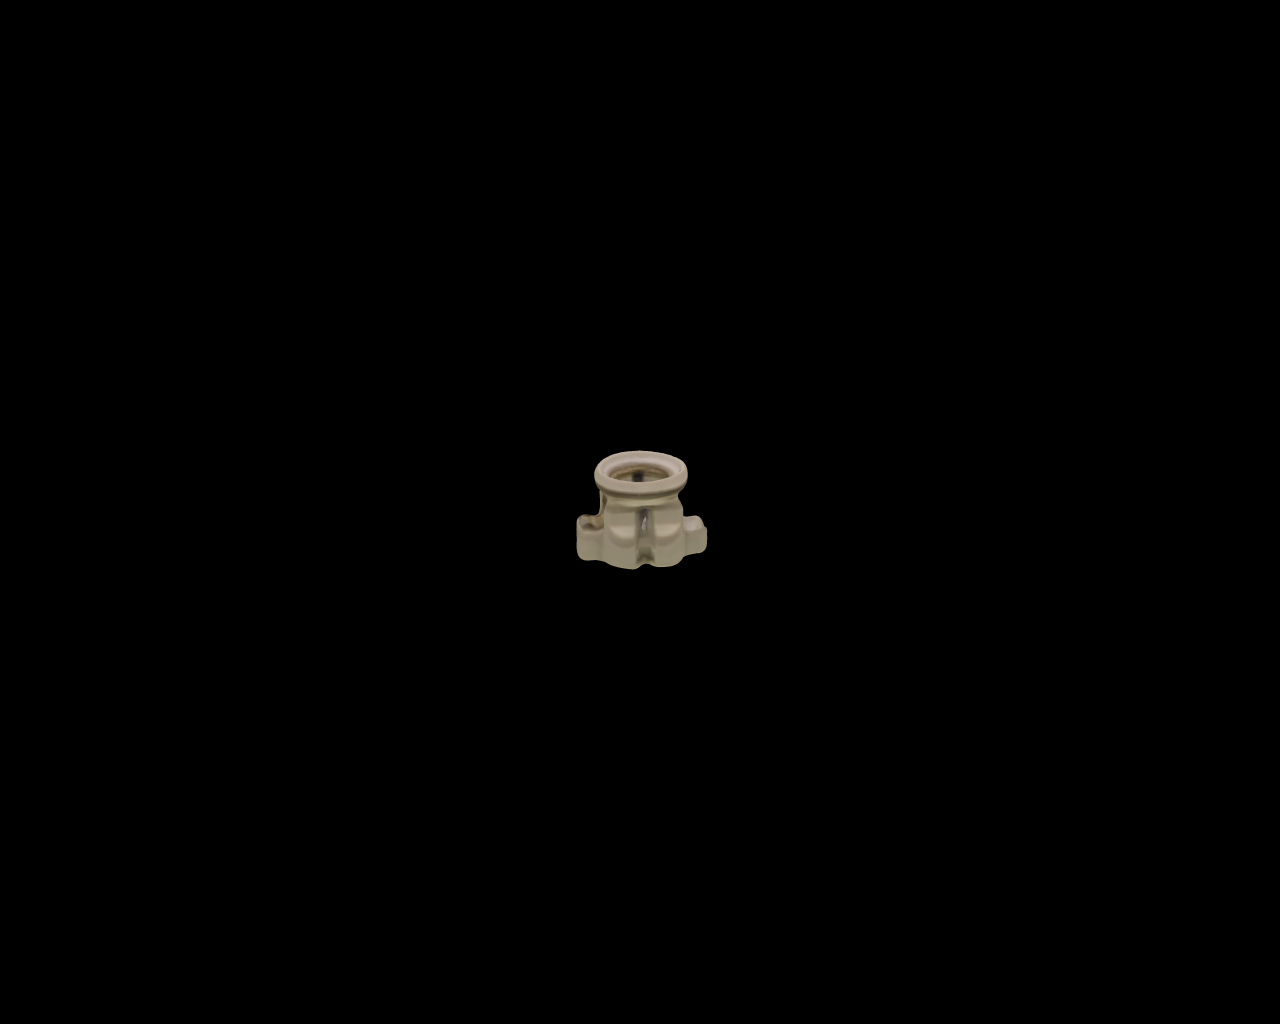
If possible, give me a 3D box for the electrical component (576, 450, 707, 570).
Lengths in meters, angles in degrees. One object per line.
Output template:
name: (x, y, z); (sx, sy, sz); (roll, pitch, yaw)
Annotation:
electrical component: (0.001, -0.003, 0.650); (0.078, 0.056, 0.058); (-2, 24, -5)
